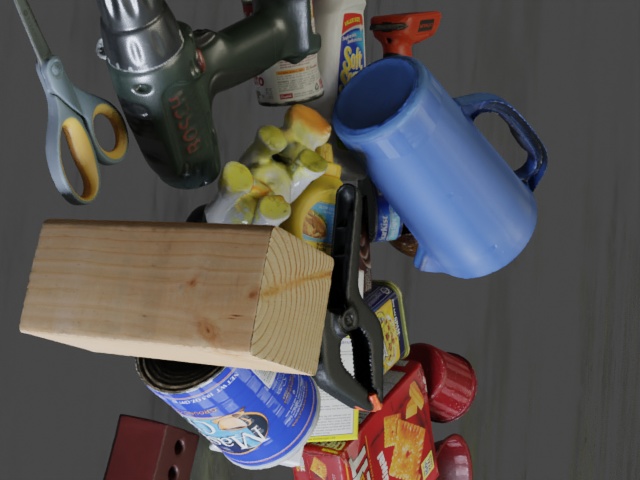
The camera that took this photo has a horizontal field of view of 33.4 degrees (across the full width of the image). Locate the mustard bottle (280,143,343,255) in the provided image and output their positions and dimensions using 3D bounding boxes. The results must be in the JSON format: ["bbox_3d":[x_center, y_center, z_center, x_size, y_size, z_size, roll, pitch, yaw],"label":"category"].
[{"bbox_3d":[-0.007,0.001,1.026,0.096,0.058,0.191,11,84,-52],"label":"mustard bottle"}]

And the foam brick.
[{"bbox_3d":[-0.141,0.190,0.884,0.053,0.051,0.078,38,60,-55],"label":"foam brick"}]

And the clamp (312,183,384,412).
[{"bbox_3d":[0.017,0.063,0.983,0.164,0.036,0.210,-46,122,-36],"label":"clamp"}]

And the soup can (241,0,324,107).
[{"bbox_3d":[-0.035,-0.186,1.030,0.068,0.069,0.102,-36,123,-54],"label":"soup can"}]

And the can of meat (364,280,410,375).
[{"bbox_3d":[0.056,0.108,1.221,0.083,0.058,0.102,-36,122,-52],"label":"can of meat"}]

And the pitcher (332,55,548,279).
[{"bbox_3d":[0.125,-0.083,1.100,0.242,0.145,0.149,46,53,-41],"label":"pitcher"}]

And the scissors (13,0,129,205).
[{"bbox_3d":[-0.191,-0.127,0.812,0.096,0.016,0.202,-37,123,-56],"label":"scissors"}]

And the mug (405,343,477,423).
[{"bbox_3d":[0.131,0.186,1.341,0.117,0.093,0.081,-50,142,7],"label":"mug"}]

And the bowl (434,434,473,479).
[{"bbox_3d":[0.146,0.331,1.395,0.161,0.055,0.162,-7,98,-60],"label":"bowl"}]

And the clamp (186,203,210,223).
[{"bbox_3d":[-0.106,0.034,0.952,0.171,0.039,0.120,-49,140,-39],"label":"clamp"}]

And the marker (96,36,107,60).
[{"bbox_3d":[-0.141,-0.147,0.895,0.120,0.020,0.020,11,83,-61],"label":"marker"}]

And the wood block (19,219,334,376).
[{"bbox_3d":[-0.106,0.040,0.780,0.090,0.206,0.090,30,66,-56],"label":"wood block"}]

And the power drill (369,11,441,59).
[{"bbox_3d":[0.117,-0.184,1.306,0.184,0.057,0.188,-23,111,-58],"label":"power drill"}]

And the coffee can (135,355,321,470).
[{"bbox_3d":[-0.074,0.116,0.895,0.140,0.103,0.102,53,47,-45],"label":"coffee can"}]

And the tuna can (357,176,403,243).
[{"bbox_3d":[0.068,-0.041,1.207,0.086,0.033,0.086,174,-90,-80],"label":"tuna can"}]

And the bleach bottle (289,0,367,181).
[{"bbox_3d":[0.009,-0.190,1.115,0.102,0.068,0.251,6,84,-60],"label":"bleach bottle"}]

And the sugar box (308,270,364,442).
[{"bbox_3d":[-0.006,0.116,1.092,0.093,0.048,0.176,3,87,-30],"label":"sugar box"}]

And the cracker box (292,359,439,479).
[{"bbox_3d":[0.058,0.255,1.219,0.213,0.072,0.164,-38,124,-52],"label":"cracker box"}]

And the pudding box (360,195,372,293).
[{"bbox_3d":[0.019,0.013,1.167,0.089,0.039,0.113,-27,115,-57],"label":"pudding box"}]
